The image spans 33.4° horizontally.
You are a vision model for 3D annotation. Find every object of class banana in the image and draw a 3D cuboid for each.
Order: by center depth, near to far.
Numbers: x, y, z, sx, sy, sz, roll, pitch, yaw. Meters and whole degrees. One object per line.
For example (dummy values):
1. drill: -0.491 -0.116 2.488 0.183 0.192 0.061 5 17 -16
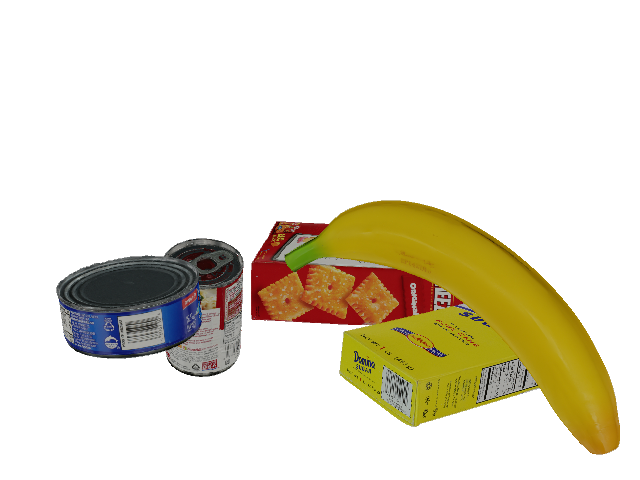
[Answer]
1. banana: 0.080 0.032 0.556 0.198 0.070 0.037 31 19 13

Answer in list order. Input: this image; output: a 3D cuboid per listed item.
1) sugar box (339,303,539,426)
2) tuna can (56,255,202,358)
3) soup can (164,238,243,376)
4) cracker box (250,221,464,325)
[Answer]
1. sugar box: 0.113 0.089 0.839 0.175 0.048 0.093 -13 28 -33
2. tuna can: -0.115 0.040 0.649 0.086 0.034 0.086 -3 19 1
3. soup can: -0.101 0.059 0.923 0.068 0.102 0.068 3 36 -2
4. cracker box: 0.044 0.036 1.126 0.214 0.072 0.164 3 16 6
